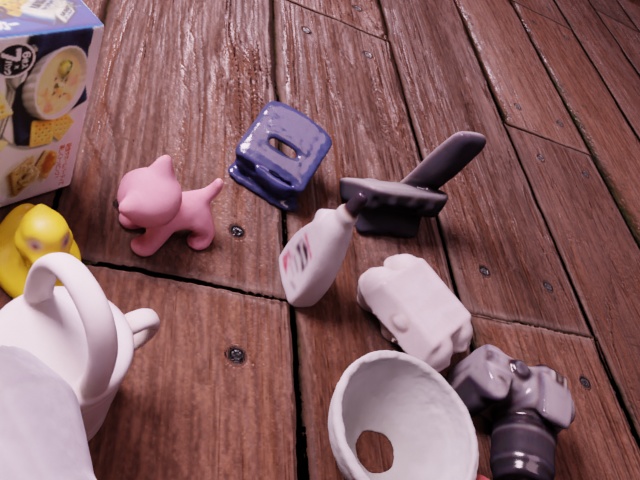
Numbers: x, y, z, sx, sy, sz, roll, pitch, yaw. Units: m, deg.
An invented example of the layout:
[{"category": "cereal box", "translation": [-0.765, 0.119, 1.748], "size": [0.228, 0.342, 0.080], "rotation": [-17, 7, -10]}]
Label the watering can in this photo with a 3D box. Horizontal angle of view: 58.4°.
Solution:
[{"category": "watering can", "translation": [-0.195, 0.088, 0.417], "size": [0.101, 0.193, 0.173], "rotation": [38, 43, 1]}]

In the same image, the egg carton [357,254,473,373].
[{"category": "egg carton", "translation": [0.116, 0.089, 0.708], "size": [0.107, 0.069, 0.150], "rotation": [-26, 72, -44]}]

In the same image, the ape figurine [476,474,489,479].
[{"category": "ape figurine", "translation": [0.165, 0.273, 0.571], "size": [0.078, 0.092, 0.076], "rotation": [-24, 70, -43]}]

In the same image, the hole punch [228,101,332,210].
[{"category": "hole punch", "translation": [-0.050, -0.111, 0.751], "size": [0.109, 0.091, 0.101], "rotation": [32, 44, -6]}]

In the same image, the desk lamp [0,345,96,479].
[{"category": "desk lamp", "translation": [-0.164, 0.188, 0.339], "size": [0.203, 0.213, 0.118], "rotation": [44, 44, 6]}]

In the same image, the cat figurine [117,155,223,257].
[{"category": "cat figurine", "translation": [-0.160, -0.040, 0.602], "size": [0.128, 0.117, 0.067], "rotation": [-12, 62, -39]}]

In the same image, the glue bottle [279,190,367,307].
[{"category": "glue bottle", "translation": [0.006, 0.002, 0.634], "size": [0.037, 0.173, 0.078], "rotation": [2, 54, -32]}]

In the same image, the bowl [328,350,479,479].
[{"category": "bowl", "translation": [0.073, 0.203, 0.582], "size": [0.168, 0.074, 0.167], "rotation": [18, 47, -20]}]

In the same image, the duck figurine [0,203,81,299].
[{"category": "duck figurine", "translation": [-0.257, 0.002, 0.527], "size": [0.078, 0.086, 0.104], "rotation": [-11, 62, -38]}]

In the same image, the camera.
[{"category": "camera", "translation": [0.227, 0.209, 0.658], "size": [0.143, 0.100, 0.137], "rotation": [31, 44, -7]}]

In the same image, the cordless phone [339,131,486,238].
[{"category": "cordless phone", "translation": [0.125, -0.092, 0.781], "size": [0.148, 0.185, 0.094], "rotation": [0, 55, -33]}]
